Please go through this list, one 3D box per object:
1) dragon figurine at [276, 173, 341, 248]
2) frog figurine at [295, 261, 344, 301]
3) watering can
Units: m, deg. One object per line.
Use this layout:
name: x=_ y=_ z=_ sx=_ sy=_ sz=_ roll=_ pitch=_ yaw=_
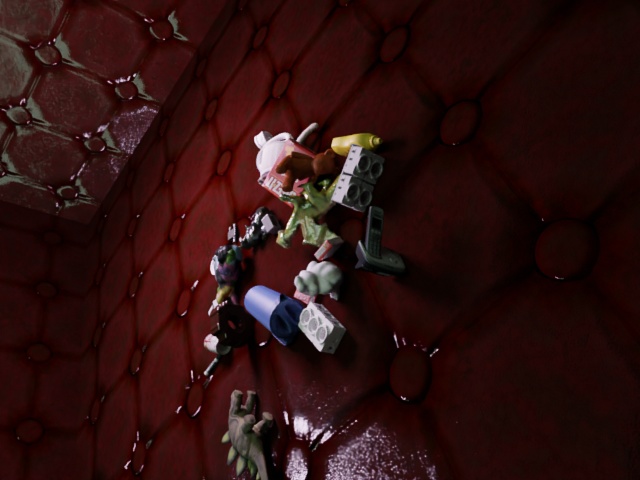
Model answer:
dragon figurine: x=0.005 y=-0.089 z=1.760 sx=0.407 sy=0.122 sz=0.245 roll=-23 pitch=75 yaw=24
frog figurine: x=-0.008 y=0.119 z=1.608 sx=0.121 sy=0.158 sz=0.140 roll=-51 pitch=41 yaw=21
watering can: x=-0.142 y=-0.332 z=2.045 sx=0.345 sy=0.103 sz=0.228 roll=-14 pitch=63 yaw=42
